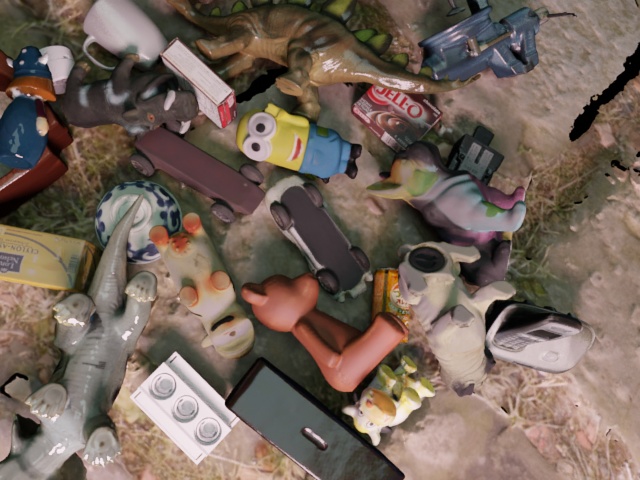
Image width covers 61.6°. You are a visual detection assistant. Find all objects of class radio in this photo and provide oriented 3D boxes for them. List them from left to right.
[{"bbox_3d":[-0.012,0.246,0.691,0.229,0.131,0.073,40,78,0],"label":"radio"}]

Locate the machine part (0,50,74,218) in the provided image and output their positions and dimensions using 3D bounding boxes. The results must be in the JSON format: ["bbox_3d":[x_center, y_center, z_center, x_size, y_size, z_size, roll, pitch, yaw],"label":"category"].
[{"bbox_3d":[-0.461,-0.139,0.722,0.201,0.087,0.201,-39,88,-14],"label":"machine part"}]

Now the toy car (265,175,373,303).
[{"bbox_3d":[-0.002,-0.002,0.776,0.073,0.056,0.201,-35,88,-18],"label":"toy car"}]

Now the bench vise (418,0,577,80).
[{"bbox_3d":[0.237,-0.352,0.826,0.224,0.129,0.240,-26,103,9],"label":"bench vise"}]

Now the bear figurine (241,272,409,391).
[{"bbox_3d":[0.003,0.097,0.705,0.132,0.120,0.196,-46,72,4],"label":"bear figurine"}]

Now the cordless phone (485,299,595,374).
[{"bbox_3d":[0.321,0.126,0.731,0.147,0.184,0.088,17,74,-4],"label":"cordless phone"}]

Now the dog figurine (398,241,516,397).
[{"bbox_3d":[0.167,0.109,0.745,0.121,0.190,0.172,-18,47,-17],"label":"dog figurine"}]

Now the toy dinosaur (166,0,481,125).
[{"bbox_3d":[-0.007,-0.280,0.787,0.472,0.105,0.198,25,76,4],"label":"toy dinosaur"}]

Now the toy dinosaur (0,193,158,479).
[{"bbox_3d":[-0.288,0.151,0.667,0.131,0.192,0.405,27,59,-22],"label":"toy dinosaur"}]

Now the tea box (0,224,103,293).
[{"bbox_3d":[-0.384,0.023,0.697,0.170,0.098,0.068,9,78,-4],"label":"tea box"}]

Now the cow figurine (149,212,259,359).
[{"bbox_3d":[-0.149,0.072,0.720,0.085,0.127,0.195,-29,71,-11],"label":"cow figurine"}]

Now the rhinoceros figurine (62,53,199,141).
[{"bbox_3d":[-0.261,-0.191,0.738,0.190,0.073,0.112,0,61,7],"label":"rhinoceros figurine"}]

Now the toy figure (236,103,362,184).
[{"bbox_3d":[-0.033,-0.135,0.783,0.180,0.089,0.082,12,82,-14],"label":"toy figure"}]

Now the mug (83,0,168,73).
[{"bbox_3d":[-0.279,-0.287,0.776,0.107,0.081,0.109,38,72,-9],"label":"mug"}]

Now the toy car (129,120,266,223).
[{"bbox_3d":[-0.174,-0.098,0.770,0.202,0.053,0.089,30,67,2],"label":"toy car"}]

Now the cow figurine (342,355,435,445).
[{"bbox_3d":[0.078,0.212,0.690,0.068,0.167,0.098,48,110,21],"label":"cow figurine"}]

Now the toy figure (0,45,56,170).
[{"bbox_3d":[-0.365,-0.166,0.668,0.064,0.058,0.154,7,74,-15],"label":"toy figure"}]

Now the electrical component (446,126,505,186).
[{"bbox_3d":[0.243,-0.128,0.835,0.075,0.048,0.119,34,79,-2],"label":"electrical component"}]

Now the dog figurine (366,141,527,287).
[{"bbox_3d":[0.177,-0.039,0.781,0.219,0.108,0.191,17,121,17],"label":"dog figurine"}]
